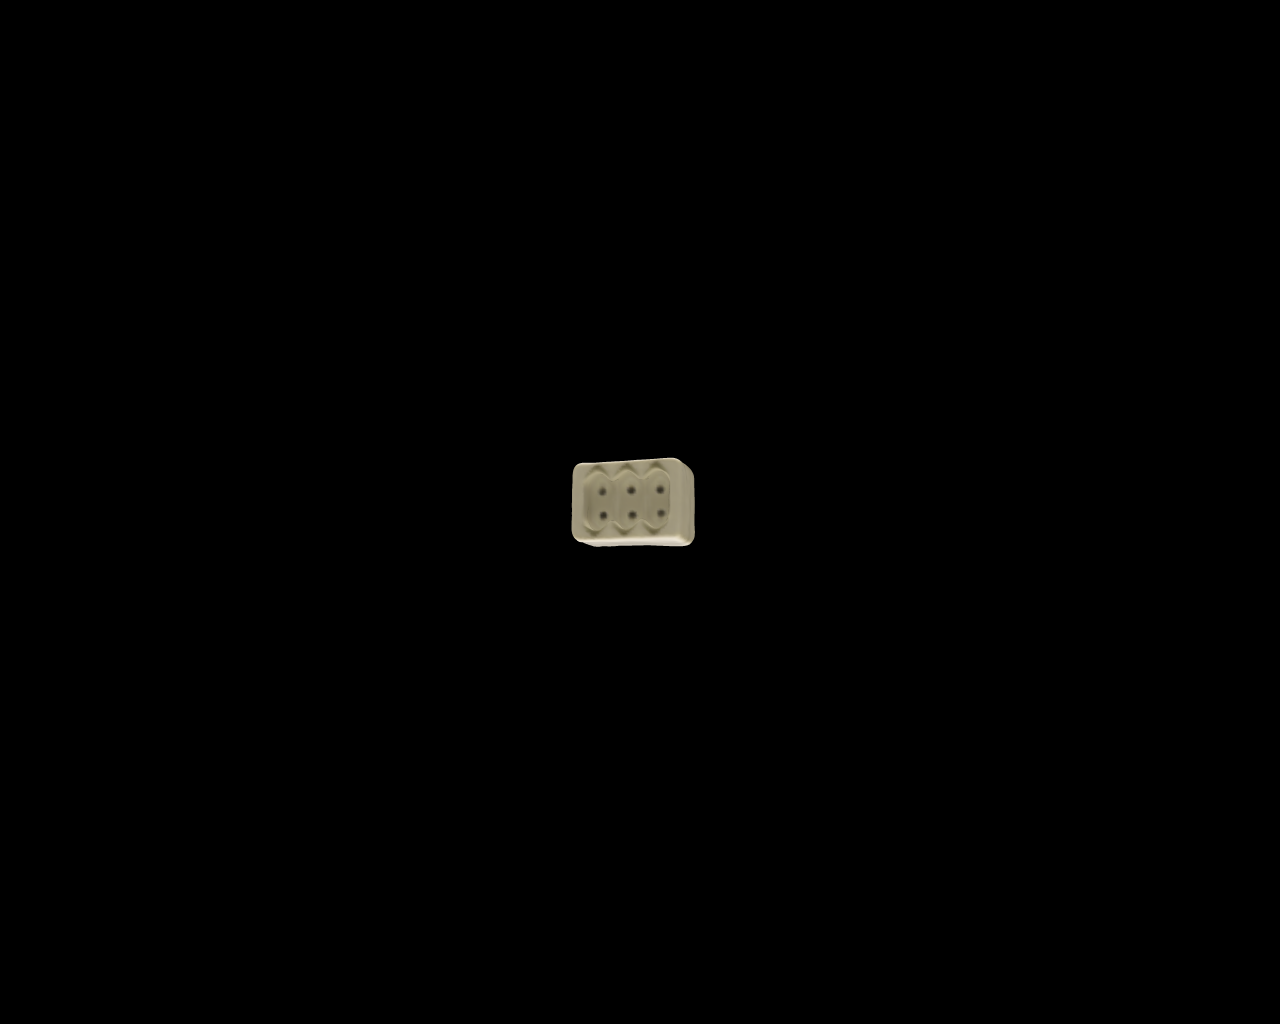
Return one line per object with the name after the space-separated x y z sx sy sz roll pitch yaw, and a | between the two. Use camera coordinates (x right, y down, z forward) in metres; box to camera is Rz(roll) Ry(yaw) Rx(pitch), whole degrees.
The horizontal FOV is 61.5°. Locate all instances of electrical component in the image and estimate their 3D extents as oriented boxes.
0.001 -0.003 0.650 0.066 0.047 0.076 -2 -7 14 | electrical component
